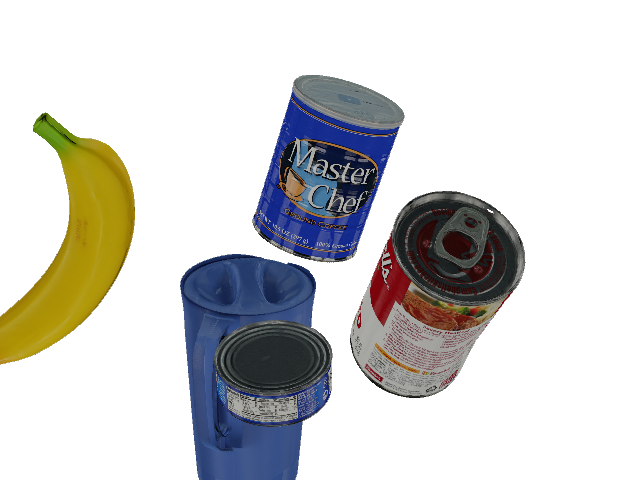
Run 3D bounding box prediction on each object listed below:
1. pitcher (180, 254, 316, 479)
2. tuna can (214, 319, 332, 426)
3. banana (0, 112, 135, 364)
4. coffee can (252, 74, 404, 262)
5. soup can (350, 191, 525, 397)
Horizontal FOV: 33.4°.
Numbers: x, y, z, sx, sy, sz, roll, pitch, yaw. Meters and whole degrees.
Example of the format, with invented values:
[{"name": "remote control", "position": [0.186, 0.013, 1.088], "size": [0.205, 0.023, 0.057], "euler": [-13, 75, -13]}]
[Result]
[{"name": "pitcher", "position": [-0.078, 0.148, 1.086], "size": [0.149, 0.243, 0.145], "euler": [-10, 27, -24]}, {"name": "tuna can", "position": [-0.034, 0.096, 0.777], "size": [0.086, 0.034, 0.086], "euler": [-1, 32, 1]}, {"name": "banana", "position": [-0.152, 0.009, 0.633], "size": [0.069, 0.198, 0.037], "euler": [19, 35, -9]}, {"name": "coffee can", "position": [0.006, -0.066, 0.970], "size": [0.102, 0.140, 0.103], "euler": [15, 24, -7]}, {"name": "soup can", "position": [0.059, 0.031, 0.563], "size": [0.068, 0.068, 0.102], "euler": [0, -35, -14]}]
